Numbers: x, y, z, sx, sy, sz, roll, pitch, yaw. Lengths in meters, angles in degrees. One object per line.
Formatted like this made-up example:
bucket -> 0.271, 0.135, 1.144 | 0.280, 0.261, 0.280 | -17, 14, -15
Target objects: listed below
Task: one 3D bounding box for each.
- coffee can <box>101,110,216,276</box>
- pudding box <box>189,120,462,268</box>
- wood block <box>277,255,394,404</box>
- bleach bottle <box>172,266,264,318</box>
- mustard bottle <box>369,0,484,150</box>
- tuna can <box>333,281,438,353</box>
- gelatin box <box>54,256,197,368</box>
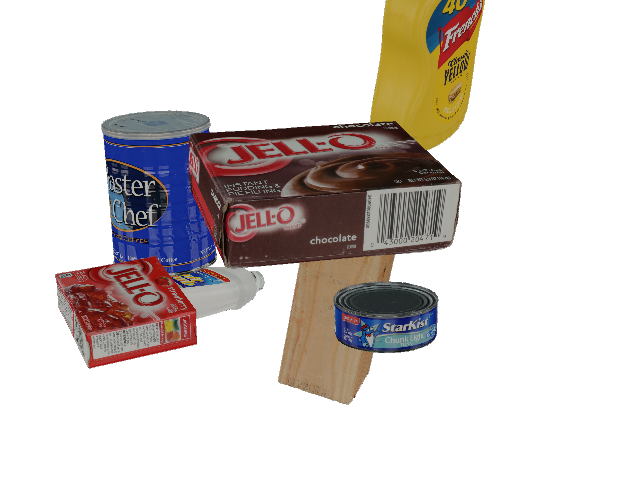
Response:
coffee can -> -0.155, -0.047, 1.034 | 0.103, 0.140, 0.103 | -1, 18, 0
pudding box -> -0.001, -0.025, 0.513 | 0.113, 0.039, 0.090 | -3, 26, -16
wood block -> 0.022, 0.065, 1.199 | 0.090, 0.206, 0.090 | 16, 23, 12
bleach bottle -> -0.184, 0.070, 1.448 | 0.250, 0.068, 0.103 | -10, 26, -44
mustard bottle -> 0.080, -0.158, 0.747 | 0.058, 0.192, 0.096 | 30, 47, 26
tuna can -> 0.053, 0.062, 0.873 | 0.086, 0.034, 0.086 | -1, 15, 0
gelatin box -> -0.130, 0.044, 0.709 | 0.073, 0.030, 0.089 | -10, 28, -22
